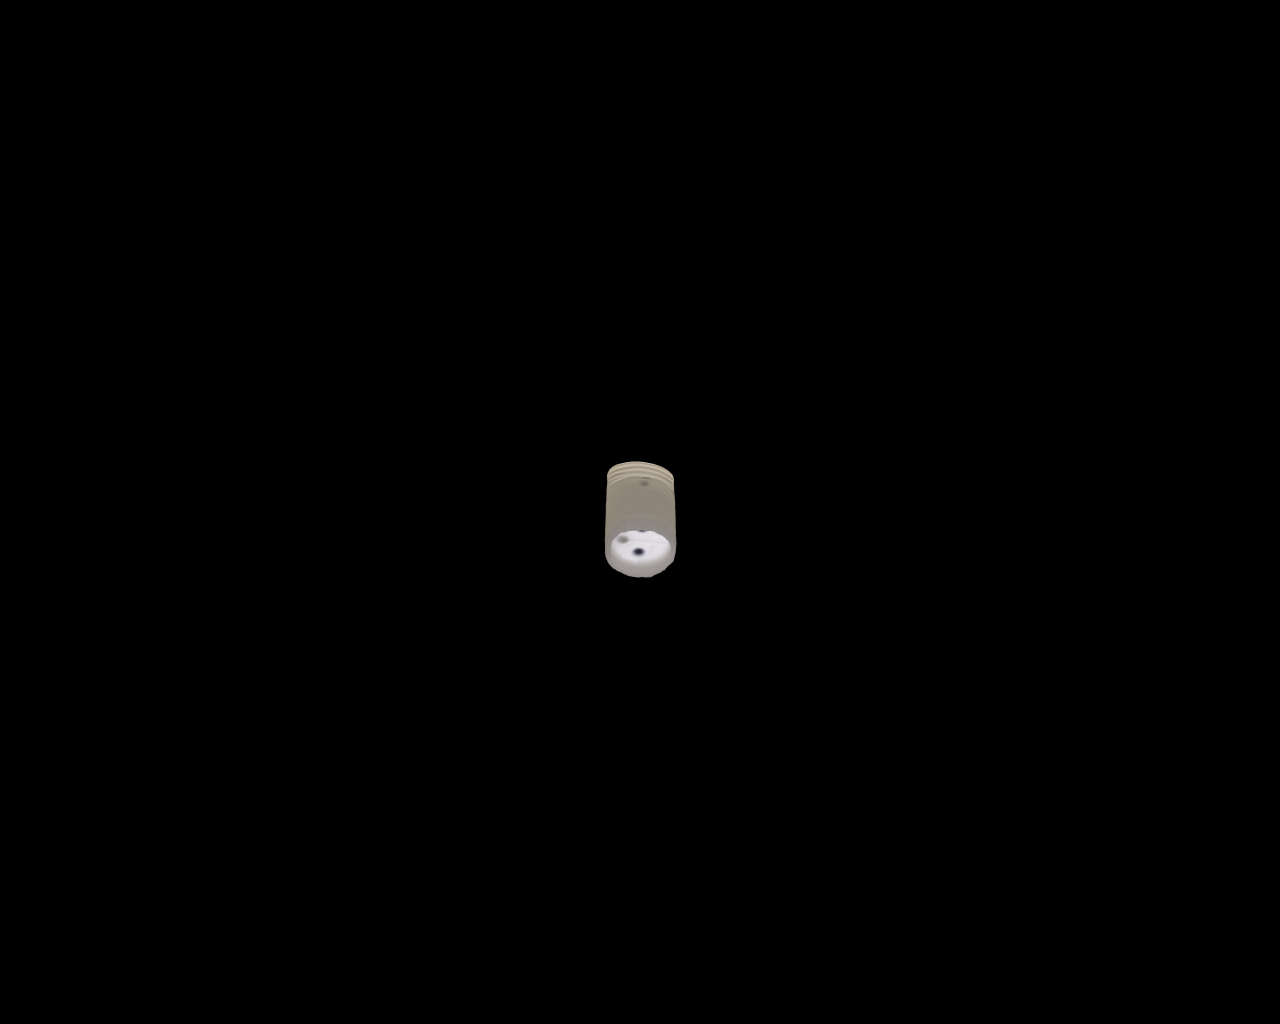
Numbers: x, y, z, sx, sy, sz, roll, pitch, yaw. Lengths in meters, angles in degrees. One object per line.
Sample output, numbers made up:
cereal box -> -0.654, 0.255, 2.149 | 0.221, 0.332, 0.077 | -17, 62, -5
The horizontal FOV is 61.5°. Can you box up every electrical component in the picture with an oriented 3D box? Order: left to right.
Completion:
electrical component -> 0.001, -0.003, 0.650 | 0.043, 0.043, 0.081 | 0, 43, 0
